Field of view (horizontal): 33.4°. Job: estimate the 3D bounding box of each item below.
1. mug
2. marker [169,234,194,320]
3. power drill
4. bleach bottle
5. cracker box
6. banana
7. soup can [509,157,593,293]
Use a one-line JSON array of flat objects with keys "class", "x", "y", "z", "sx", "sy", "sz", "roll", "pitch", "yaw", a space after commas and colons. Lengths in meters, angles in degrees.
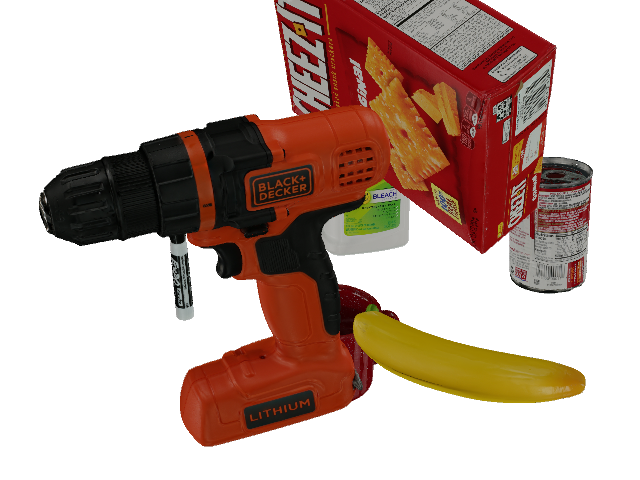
[{"class": "mug", "x": 0.021, "y": 0.096, "z": 1.000, "sx": 0.117, "sy": 0.081, "sz": 0.093, "roll": -10, "pitch": 31, "yaw": -17}, {"class": "marker", "x": -0.145, "y": 0.028, "z": 1.102, "sx": 0.020, "sy": 0.121, "sz": 0.020, "roll": -1, "pitch": 30, "yaw": 0}, {"class": "power drill", "x": -0.049, "y": 0.023, "z": 0.586, "sx": 0.184, "sy": 0.188, "sz": 0.057, "roll": -12, "pitch": 36, "yaw": -15}, {"class": "bleach bottle", "x": 0.047, "y": -0.112, "z": 1.167, "sx": 0.102, "sy": 0.251, "sz": 0.068, "roll": -7, "pitch": 25, "yaw": -9}, {"class": "cracker box", "x": 0.061, "y": -0.112, "z": 0.768, "sx": 0.072, "sy": 0.164, "sz": 0.214, "roll": -39, "pitch": 58, "yaw": -21}, {"class": "banana", "x": 0.092, "y": 0.083, "z": 0.785, "sx": 0.198, "sy": 0.037, "sz": 0.069, "roll": 19, "pitch": 37, "yaw": 37}, {"class": "soup can", "x": 0.199, "y": -0.013, "z": 0.924, "sx": 0.068, "sy": 0.102, "sz": 0.068, "roll": -3, "pitch": 24, "yaw": 1}]
